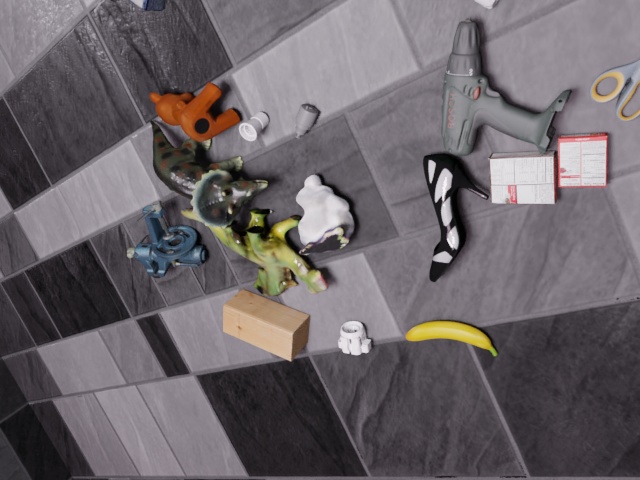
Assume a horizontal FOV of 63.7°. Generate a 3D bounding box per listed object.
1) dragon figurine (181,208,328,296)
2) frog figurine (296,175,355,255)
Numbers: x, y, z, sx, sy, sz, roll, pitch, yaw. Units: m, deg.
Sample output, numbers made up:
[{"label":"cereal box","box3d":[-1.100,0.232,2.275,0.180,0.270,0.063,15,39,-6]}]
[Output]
[{"label":"dragon figurine","box3d":[-0.155,0.044,1.254,0.411,0.124,0.238,11,124,30]},{"label":"frog figurine","box3d":[0.003,-0.057,1.131,0.135,0.122,0.163,-44,50,44]}]
